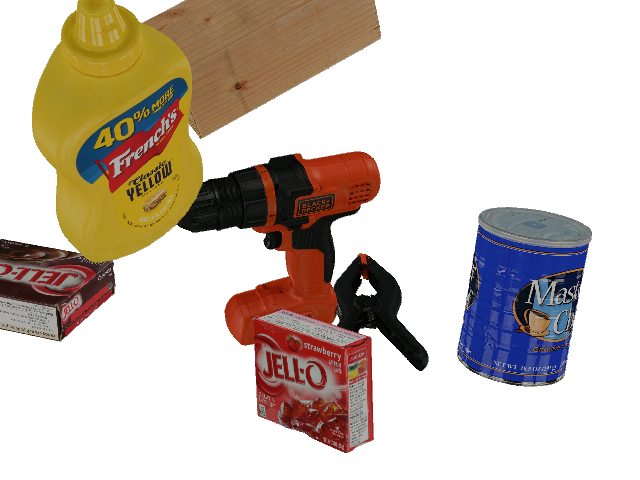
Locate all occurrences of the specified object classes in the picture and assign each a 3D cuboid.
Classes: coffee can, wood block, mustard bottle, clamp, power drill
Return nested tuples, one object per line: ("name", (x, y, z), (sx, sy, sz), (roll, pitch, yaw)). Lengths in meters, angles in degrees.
("coffee can", (0.188, 0.050, 0.991), (0.103, 0.140, 0.103), (6, 17, -2))
("wood block", (-0.055, -0.199, 1.023), (0.206, 0.090, 0.091), (-31, -38, -11))
("mustard bottle", (-0.115, -0.068, 0.608), (0.096, 0.058, 0.192), (-37, -23, -22))
("clamp", (0.062, 0.084, 1.184), (0.120, 0.171, 0.039), (6, -43, 4))
("power drill", (-0.043, 0.009, 0.943), (0.184, 0.188, 0.057), (-11, 47, -19))

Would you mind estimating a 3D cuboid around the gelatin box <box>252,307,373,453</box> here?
("gelatin box", (-0.006, 0.091, 0.705), (0.089, 0.073, 0.030), (14, 23, 43))

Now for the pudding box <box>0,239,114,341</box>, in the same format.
("pudding box", (-0.239, 0.039, 0.877), (0.114, 0.039, 0.090), (7, 24, 17))
